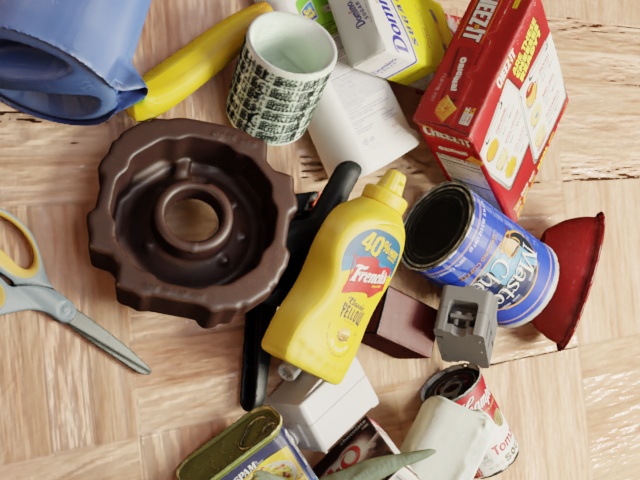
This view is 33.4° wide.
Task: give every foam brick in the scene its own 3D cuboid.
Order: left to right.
[{"bbox_3d":[0.072,0.082,1.057,0.078,0.053,0.051,28,69,-34],"label":"foam brick"}]

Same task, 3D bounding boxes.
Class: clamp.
[{"bbox_3d":[-0.054,0.039,0.970,0.209,0.036,0.164,-47,117,-33],"label":"clamp"},{"bbox_3d":[-0.006,0.001,0.964,0.171,0.039,0.120,-24,105,-44],"label":"clamp"}]

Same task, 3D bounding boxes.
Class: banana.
[{"bbox_3d":[-0.111,-0.149,0.923,0.037,0.070,0.197,57,45,-16],"label":"banana"}]

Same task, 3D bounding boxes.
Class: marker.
[{"bbox_3d":[0.000,0.090,1.008,0.121,0.020,0.020,-46,114,-43],"label":"marker"}]

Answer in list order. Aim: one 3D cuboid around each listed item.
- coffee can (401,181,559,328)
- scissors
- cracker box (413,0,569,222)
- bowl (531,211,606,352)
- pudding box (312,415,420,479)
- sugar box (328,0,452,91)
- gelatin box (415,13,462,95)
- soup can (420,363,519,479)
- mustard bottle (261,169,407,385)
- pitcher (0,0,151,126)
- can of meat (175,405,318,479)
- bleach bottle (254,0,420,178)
[{"bbox_3d":[0.164,0.017,1.106,0.140,0.103,0.102,32,67,-32],"label":"coffee can"},{"bbox_3d":[-0.223,0.063,0.846,0.096,0.016,0.201,-46,113,-30],"label":"scissors"},{"bbox_3d":[0.180,-0.134,1.087,0.164,0.072,0.213,-64,151,-12],"label":"cracker box"},{"bbox_3d":[0.263,0.039,1.181,0.055,0.162,0.162,16,71,6],"label":"bowl"},{"bbox_3d":[0.028,0.225,0.957,0.113,0.090,0.039,-43,119,0],"label":"pudding box"},{"bbox_3d":[0.077,-0.202,1.039,0.176,0.048,0.093,4,65,-60],"label":"sugar box"},{"bbox_3d":[0.138,-0.197,1.152,0.073,0.030,0.089,3,83,-38],"label":"gelatin box"},{"bbox_3d":[0.156,0.188,1.105,0.068,0.069,0.102,-41,111,-34],"label":"soup can"},{"bbox_3d":[0.025,0.026,0.927,0.096,0.058,0.191,34,80,-49],"label":"mustard bottle"},{"bbox_3d":[-0.195,-0.225,0.836,0.149,0.145,0.242,38,59,-43],"label":"pitcher"},{"bbox_3d":[-0.059,0.208,0.924,0.102,0.058,0.084,-35,112,-12],"label":"can of meat"},{"bbox_3d":[0.005,-0.186,1.025,0.102,0.068,0.251,-33,103,-41],"label":"bleach bottle"}]
